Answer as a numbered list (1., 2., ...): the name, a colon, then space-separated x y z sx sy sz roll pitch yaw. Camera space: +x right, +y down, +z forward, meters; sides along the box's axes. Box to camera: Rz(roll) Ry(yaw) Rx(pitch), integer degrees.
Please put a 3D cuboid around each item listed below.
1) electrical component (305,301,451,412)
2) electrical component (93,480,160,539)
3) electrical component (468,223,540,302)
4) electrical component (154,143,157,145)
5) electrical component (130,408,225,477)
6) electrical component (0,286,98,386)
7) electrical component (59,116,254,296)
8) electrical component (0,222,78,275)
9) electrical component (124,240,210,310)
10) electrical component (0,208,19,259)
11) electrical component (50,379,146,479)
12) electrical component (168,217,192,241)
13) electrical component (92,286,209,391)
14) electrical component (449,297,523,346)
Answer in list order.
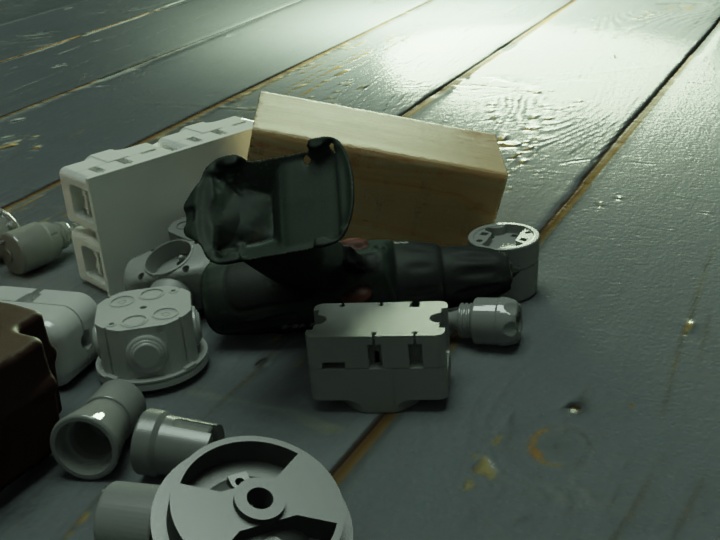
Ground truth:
1. electrical component: 0.014 0.057 0.710 0.089 0.055 0.050 -1 24 8
2. electrical component: -0.105 0.135 0.575 0.078 0.040 0.040 3 25 14
3. electrical component: 0.113 -0.005 0.843 0.055 0.047 0.055 -4 24 2
4. electrical component: -0.193 -0.097 1.115 0.083 0.047 0.075 6 26 23
5. electrical component: -0.109 0.106 0.646 0.046 0.040 0.040 7 26 12
6. electrical component: -0.243 0.050 0.782 0.095 0.053 0.059 4 25 20
7. electrical component: -0.165 -0.062 0.957 0.186 0.105 0.060 -23 29 -36
8. electrical component: -0.290 -0.025 0.978 0.040 0.040 0.078 15 30 38
9. electrical component: -0.146 0.017 0.843 0.077 0.044 0.079 -9 39 20
10. electrical component: -0.346 -0.026 0.990 0.048 0.048 0.062 8 34 28
11. electrical component: -0.161 0.096 0.676 0.044 0.044 0.065 -1 19 10
12. electrical component: -0.122 -0.016 0.911 0.080 0.051 0.080 -4 24 2
13. electrical component: -0.151 0.049 0.768 0.080 0.051 0.080 -4 24 2
14. electrical component: 0.084 0.036 0.770 0.061 0.035 0.035 1 24 19
